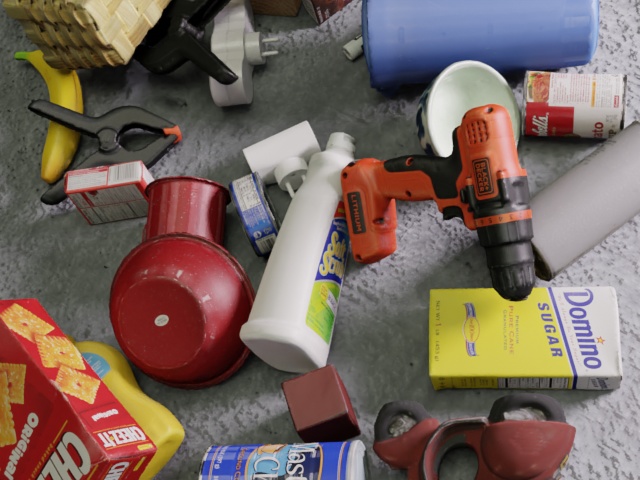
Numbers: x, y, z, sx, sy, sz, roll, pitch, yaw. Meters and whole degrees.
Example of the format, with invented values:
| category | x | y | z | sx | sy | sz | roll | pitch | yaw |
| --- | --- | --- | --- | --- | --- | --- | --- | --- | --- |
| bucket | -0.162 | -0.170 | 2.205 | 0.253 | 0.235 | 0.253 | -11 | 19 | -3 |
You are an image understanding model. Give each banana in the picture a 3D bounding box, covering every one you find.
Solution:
| category | x | y | z | sx | sy | sz | roll | pitch | yaw |
| --- | --- | --- | --- | --- | --- | --- | --- | --- | --- |
| banana | -0.310 | -0.157 | 1.257 | 0.070 | 0.037 | 0.198 | -29 | 59 | 17 |

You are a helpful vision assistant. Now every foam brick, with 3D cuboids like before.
| category | x | y | z | sx | sy | sz | roll | pitch | yaw |
| --- | --- | --- | --- | --- | --- | --- | --- | --- | --- |
| foam brick | 0.002 | 0.159 | 1.004 | 0.053 | 0.078 | 0.051 | -20 | 63 | 2 |

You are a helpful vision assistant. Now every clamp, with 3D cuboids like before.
| category | x | y | z | sx | sy | sz | roll | pitch | yaw |
| --- | --- | --- | --- | --- | --- | --- | --- | --- | --- |
| clamp | -0.245 | -0.117 | 1.200 | 0.171 | 0.039 | 0.120 | -17 | 90 | -9 |
| clamp | -0.145 | -0.246 | 1.211 | 0.210 | 0.036 | 0.164 | 3 | 70 | 44 |

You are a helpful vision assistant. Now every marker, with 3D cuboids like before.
| category | x | y | z | sx | sy | sz | roll | pitch | yaw |
| --- | --- | --- | --- | --- | --- | --- | --- | --- | --- |
| marker | 0.079 | -0.249 | 1.223 | 0.121 | 0.020 | 0.020 | -37 | 62 | -7 |

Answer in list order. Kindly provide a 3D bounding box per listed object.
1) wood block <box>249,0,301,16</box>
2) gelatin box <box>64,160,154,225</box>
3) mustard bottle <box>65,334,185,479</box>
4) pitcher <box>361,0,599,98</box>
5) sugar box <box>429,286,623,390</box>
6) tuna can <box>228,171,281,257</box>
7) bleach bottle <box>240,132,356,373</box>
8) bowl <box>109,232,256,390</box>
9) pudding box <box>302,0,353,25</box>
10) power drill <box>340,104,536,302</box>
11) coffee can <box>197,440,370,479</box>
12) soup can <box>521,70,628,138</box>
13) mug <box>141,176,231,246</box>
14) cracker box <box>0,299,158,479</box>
| category | x | y | z | sx | sy | sz | roll | pitch | yaw |
| --- | --- | --- | --- | --- | --- | --- | --- | --- | --- |
| wood block | -0.052 | -0.380 | 1.278 | 0.090 | 0.091 | 0.206 | 8 | 66 | 16 |
| gelatin box | -0.223 | -0.051 | 1.162 | 0.089 | 0.073 | 0.030 | -8 | 61 | 9 |
| mustard bottle | -0.224 | 0.158 | 1.064 | 0.096 | 0.058 | 0.192 | -48 | 63 | 5 |
| pitcher | 0.165 | -0.242 | 1.127 | 0.243 | 0.149 | 0.145 | -3 | 77 | 5 |
| sugar box | 0.193 | 0.093 | 1.013 | 0.176 | 0.048 | 0.093 | -3 | 63 | 12 |
| tuna can | -0.064 | -0.026 | 1.107 | 0.034 | 0.086 | 0.086 | -23 | 61 | 2 |
| bleach bottle | -0.007 | 0.001 | 1.070 | 0.068 | 0.102 | 0.250 | 3 | 64 | 25 |
| bowl | -0.144 | 0.075 | 1.045 | 0.162 | 0.055 | 0.162 | 2 | 99 | 15 |
| pudding box | 0.014 | -0.313 | 1.216 | 0.090 | 0.113 | 0.039 | -37 | 64 | -6 |
| power drill | 0.115 | -0.025 | 1.029 | 0.188 | 0.057 | 0.184 | -10 | 88 | 37 |
| coffee can | -0.030 | 0.234 | 0.959 | 0.140 | 0.103 | 0.103 | -4 | 63 | 11 |
| soup can | 0.262 | -0.140 | 1.101 | 0.102 | 0.068 | 0.068 | 4 | 65 | 13 |
| mug | -0.149 | -0.009 | 1.123 | 0.117 | 0.093 | 0.081 | -16 | 62 | 39 |
| cracker box | -0.273 | 0.185 | 1.015 | 0.214 | 0.072 | 0.164 | 45 | 113 | 27 |
